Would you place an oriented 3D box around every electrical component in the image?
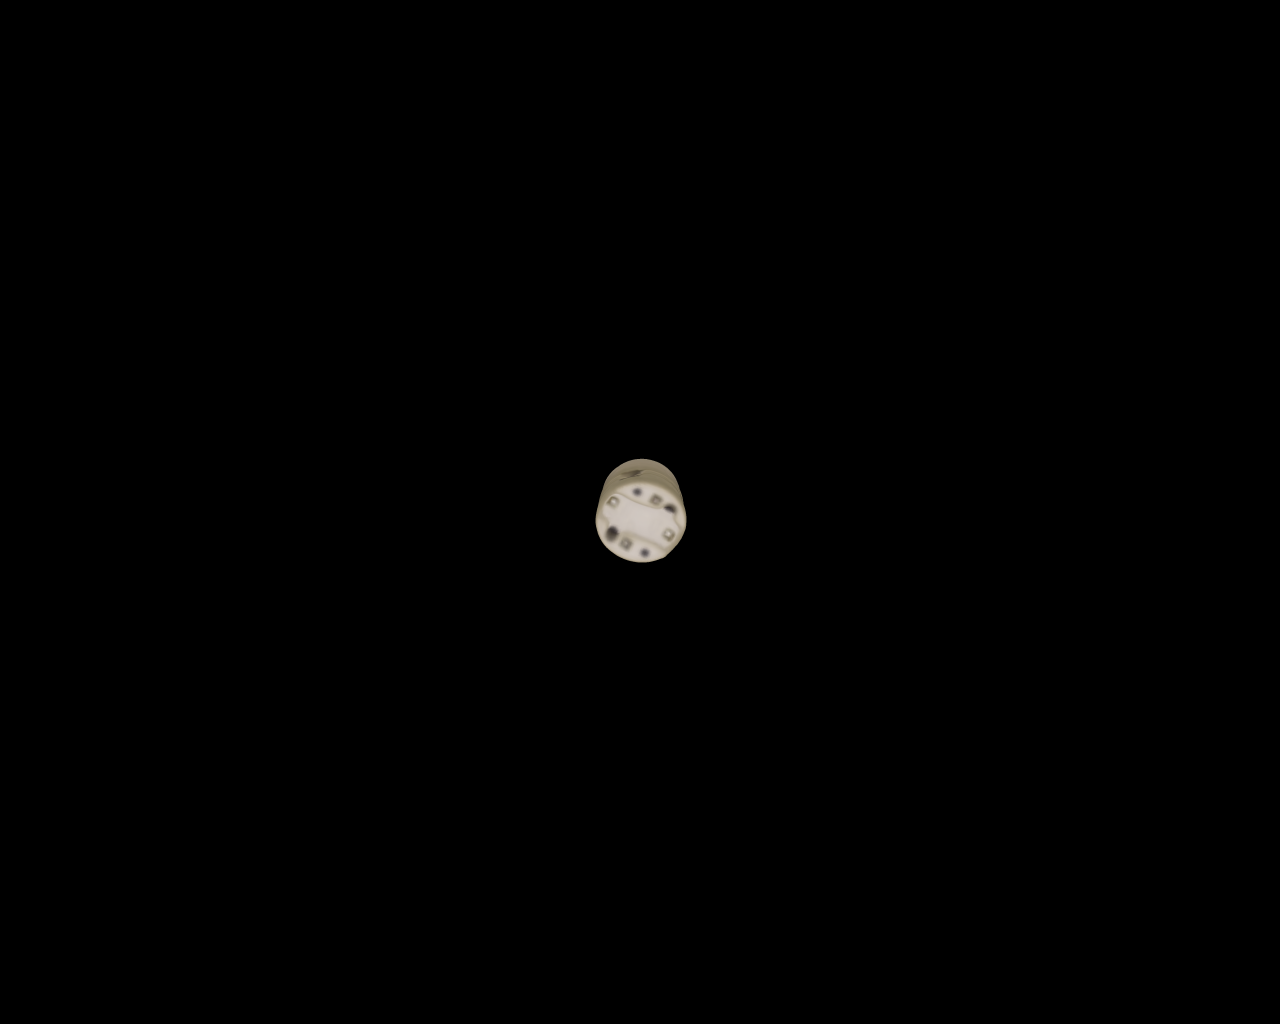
[{"bbox_3d":[0.001,-0.003,0.650,0.055,0.055,0.047,0,23,0],"label":"electrical component"}]
